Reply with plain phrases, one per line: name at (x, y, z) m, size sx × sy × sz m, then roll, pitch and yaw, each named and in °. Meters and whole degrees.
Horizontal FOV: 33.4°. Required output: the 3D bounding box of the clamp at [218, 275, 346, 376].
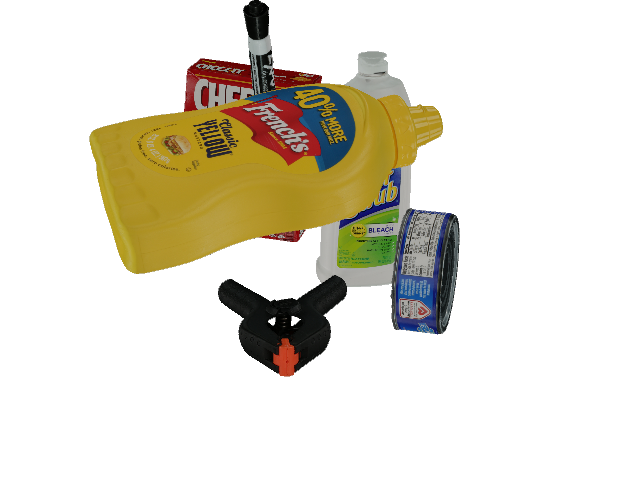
clamp at (-0.042, 0.069, 0.945) m, size 0.120 × 0.039 × 0.171 m, roll -5°, pitch 17°, yaw 8°

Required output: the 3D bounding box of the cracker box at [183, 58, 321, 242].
cracker box at (-0.093, -0.114, 1.377) m, size 0.164 × 0.214 × 0.072 m, roll 9°, pitch 23°, yaw 7°

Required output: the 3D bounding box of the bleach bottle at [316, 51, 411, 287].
bleach bottle at (0.046, -0.075, 1.141) m, size 0.102 × 0.251 × 0.068 m, roll -3°, pitch 24°, yaw -5°

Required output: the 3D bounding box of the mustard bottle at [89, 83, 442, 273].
mustard bottle at (-0.024, -0.044, 0.585) m, size 0.191 × 0.058 × 0.096 m, roll -14°, pitch 42°, yaw -13°

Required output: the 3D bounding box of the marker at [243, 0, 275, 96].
marker at (-0.045, -0.134, 0.825) m, size 0.020 × 0.020 × 0.121 m, roll 0°, pitch -41°, yaw 3°

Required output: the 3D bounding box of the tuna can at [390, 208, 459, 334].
tuna can at (0.074, 0.022, 0.740) m, size 0.034 × 0.086 × 0.086 m, roll 6°, pitch 1°, yaw 14°
